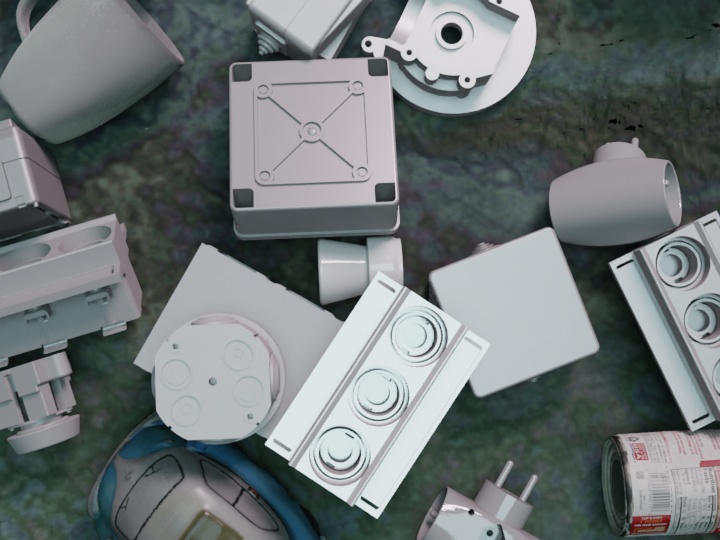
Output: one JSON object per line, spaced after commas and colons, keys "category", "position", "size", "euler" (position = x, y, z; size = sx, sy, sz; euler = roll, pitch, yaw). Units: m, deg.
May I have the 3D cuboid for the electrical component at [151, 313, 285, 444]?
{"category": "electrical component", "position": [-0.086, 0.066, 0.650], "size": [0.080, 0.051, 0.080], "euler": [0, 87, -1]}

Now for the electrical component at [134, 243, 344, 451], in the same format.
{"category": "electrical component", "position": [-0.057, 0.058, 0.709], "size": [0.150, 0.061, 0.089], "euler": [29, 87, 0]}

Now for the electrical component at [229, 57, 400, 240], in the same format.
{"category": "electrical component", "position": [-0.030, -0.079, 0.705], "size": [0.109, 0.056, 0.108], "euler": [-2, 71, -1]}

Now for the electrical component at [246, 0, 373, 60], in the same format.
{"category": "electrical component", "position": [-0.030, -0.177, 0.720], "size": [0.061, 0.061, 0.096], "euler": [36, 87, 1]}

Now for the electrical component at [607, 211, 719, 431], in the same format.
{"category": "electrical component", "position": [0.224, 0.034, 0.715], "size": [0.079, 0.063, 0.121], "euler": [-26, 88, -2]}

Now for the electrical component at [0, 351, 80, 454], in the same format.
{"category": "electrical component", "position": [-0.214, 0.089, 0.711], "size": [0.066, 0.048, 0.055], "euler": [-17, 90, 21]}

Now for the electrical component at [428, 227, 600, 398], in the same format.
{"category": "electrical component", "position": [0.100, 0.028, 0.720], "size": [0.100, 0.048, 0.099], "euler": [-21, 88, -2]}

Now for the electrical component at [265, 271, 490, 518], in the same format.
{"category": "electrical component", "position": [0.010, 0.073, 0.646], "size": [0.079, 0.063, 0.121], "euler": [33, 87, 1]}

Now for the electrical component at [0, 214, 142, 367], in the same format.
{"category": "electrical component", "position": [-0.209, 0.016, 0.704], "size": [0.121, 0.078, 0.063], "euler": [-17, 118, -2]}

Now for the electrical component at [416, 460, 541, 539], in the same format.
{"category": "electrical component", "position": [0.090, 0.166, 0.716], "size": [0.077, 0.043, 0.079], "euler": [30, 87, 0]}

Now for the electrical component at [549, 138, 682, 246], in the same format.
{"category": "electrical component", "position": [0.173, -0.059, 0.721], "size": [0.077, 0.043, 0.079], "euler": [-8, 47, 29]}

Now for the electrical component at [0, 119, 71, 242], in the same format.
{"category": "electrical component", "position": [-0.234, -0.057, 0.694], "size": [0.062, 0.096, 0.061], "euler": [-17, 84, -2]}

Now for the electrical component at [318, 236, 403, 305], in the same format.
{"category": "electrical component", "position": [0.000, 0.000, 0.721], "size": [0.055, 0.045, 0.045], "euler": [-2, 88, -1]}
